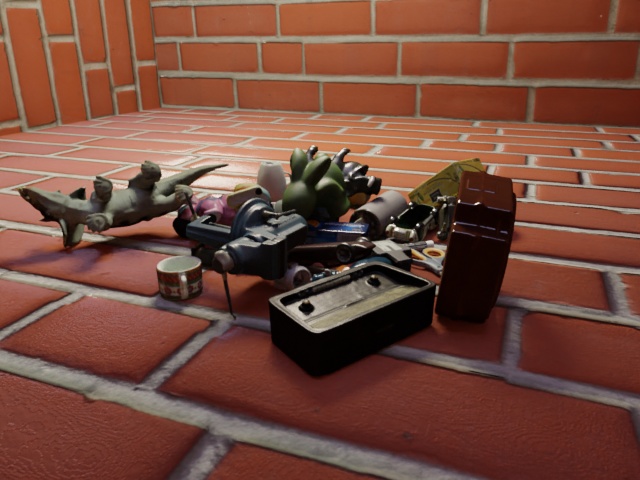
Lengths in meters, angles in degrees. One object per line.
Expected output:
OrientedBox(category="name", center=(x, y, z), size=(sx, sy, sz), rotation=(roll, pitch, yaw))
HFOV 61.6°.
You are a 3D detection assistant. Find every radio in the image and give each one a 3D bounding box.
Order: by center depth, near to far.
OrientedBox(category="radio", center=(0.046, 0.103, 0.777), size=(0.229, 0.073, 0.131), rotation=(-15, 25, -35))

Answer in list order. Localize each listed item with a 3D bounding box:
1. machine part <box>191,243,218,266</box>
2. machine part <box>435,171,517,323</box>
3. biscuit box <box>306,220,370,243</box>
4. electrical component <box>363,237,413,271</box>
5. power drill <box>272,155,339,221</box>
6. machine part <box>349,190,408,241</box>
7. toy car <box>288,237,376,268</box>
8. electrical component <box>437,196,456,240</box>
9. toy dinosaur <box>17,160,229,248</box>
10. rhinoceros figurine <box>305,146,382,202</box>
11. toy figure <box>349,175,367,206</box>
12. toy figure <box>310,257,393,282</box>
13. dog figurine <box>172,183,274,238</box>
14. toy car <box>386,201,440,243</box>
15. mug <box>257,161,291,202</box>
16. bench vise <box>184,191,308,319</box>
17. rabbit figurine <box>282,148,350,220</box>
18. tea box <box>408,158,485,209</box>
OrientedBox(category="machine part", center=(-0.175, 0.033, 1.027), size=(0.139, 0.039, 0.084), rotation=(4, 29, 6))
OrientedBox(category="machine part", center=(0.239, 0.009, 0.827), size=(0.087, 0.201, 0.201), rotation=(12, 30, 12))
OrientedBox(category="biscuit box", center=(-0.002, -0.003, 1.084), size=(0.203, 0.059, 0.063), rotation=(4, 20, 12))
OrientedBox(category="electrical component", center=(0.133, 0.036, 0.994), size=(0.075, 0.047, 0.119), rotation=(-9, 22, -21))
OrientedBox(category="power drill", center=(-0.060, -0.107, 1.245), size=(0.232, 0.085, 0.207), rotation=(10, 47, 7))
OrientedBox(category="machine part", center=(0.133, -0.054, 1.198), size=(0.079, 0.079, 0.243), rotation=(10, 22, 26))
OrientedBox(category="toy car", center=(0.005, 0.026, 0.987), size=(0.202, 0.053, 0.089), rotation=(-2, 4, 29))
OrientedBox(category="electrical component", center=(0.273, -0.050, 1.164), size=(0.045, 0.102, 0.078), rotation=(4, -3, -8))
OrientedBox(category="toy dinosaur", center=(-0.402, -0.082, 1.143), size=(0.405, 0.131, 0.192), rotation=(-15, 1, -31))
OrientedBox(category="rhinoceros figurine", center=(0.043, -0.143, 1.192), size=(0.190, 0.073, 0.112), rotation=(11, 53, 0))
OrientedBox(category="toy figure", center=(0.068, -0.142, 1.434), size=(0.082, 0.089, 0.180), rotation=(-29, 24, -31))
OrientedBox(category="toy figure", center=(0.054, 0.064, 0.900), size=(0.154, 0.064, 0.058), rotation=(-13, 40, -32))
OrientedBox(category="dog figurine", center=(-0.216, -0.059, 1.155), size=(0.191, 0.108, 0.219), rotation=(-34, 28, -18))
OrientedBox(category="toy car", center=(0.208, -0.037, 1.183), size=(0.074, 0.056, 0.202), rotation=(17, 27, 24))
OrientedBox(category="mug", center=(-0.118, -0.157, 1.435), size=(0.109, 0.107, 0.081), rotation=(-14, 26, -28))
OrientedBox(category="bench vise", center=(-0.143, 0.000, 0.912), size=(0.241, 0.128, 0.224), rotation=(14, 36, 29))
OrientedBox(category="rabbit figurine", center=(-0.013, -0.098, 1.073), size=(0.121, 0.158, 0.170), rotation=(16, 31, 19))
OrientedBox(category="tea box", center=(0.301, -0.123, 1.271), size=(0.098, 0.068, 0.169), rotation=(-15, -14, -32))
